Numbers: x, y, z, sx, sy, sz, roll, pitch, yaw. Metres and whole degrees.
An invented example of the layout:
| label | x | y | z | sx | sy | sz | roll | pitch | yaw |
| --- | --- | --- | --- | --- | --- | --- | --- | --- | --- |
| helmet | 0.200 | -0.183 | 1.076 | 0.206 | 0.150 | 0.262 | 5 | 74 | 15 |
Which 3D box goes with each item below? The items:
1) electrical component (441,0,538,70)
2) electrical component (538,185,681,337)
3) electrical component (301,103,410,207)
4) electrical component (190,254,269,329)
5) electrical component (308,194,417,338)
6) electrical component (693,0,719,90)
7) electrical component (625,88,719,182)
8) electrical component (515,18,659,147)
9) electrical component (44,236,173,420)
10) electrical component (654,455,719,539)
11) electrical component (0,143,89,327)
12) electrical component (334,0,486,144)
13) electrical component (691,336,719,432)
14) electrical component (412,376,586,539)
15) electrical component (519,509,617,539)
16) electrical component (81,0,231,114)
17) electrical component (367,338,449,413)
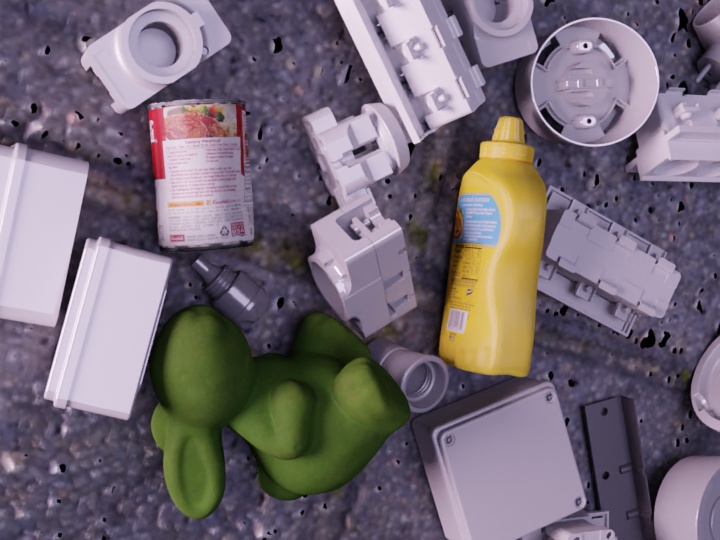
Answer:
| label | x | y | z | sx | sy | sz | roll | pitch | yaw |
| --- | --- | --- | --- | --- | --- | --- | --- | --- | --- |
| electrical component | 0.095 | -0.201 | 0.820 | 0.050 | 0.056 | 0.089 | -20 | 100 | -17 |
| electrical component | 0.189 | -0.006 | 0.861 | 0.121 | 0.063 | 0.078 | 27 | 84 | -19 |
| electrical component | 0.000 | -0.088 | 0.793 | 0.057 | 0.058 | 0.078 | -27 | 101 | -13 |
| electrical component | -0.097 | 0.013 | 0.778 | 0.061 | 0.035 | 0.035 | 43 | 80 | -14 |
| electrical component | 0.000 | 0.000 | 0.782 | 0.056 | 0.050 | 0.089 | -31 | 140 | -15 |
| electrical component | 0.311 | -0.179 | 0.902 | 0.077 | 0.044 | 0.079 | 43 | 80 | -17 |
| electrical component | 0.290 | -0.110 | 0.888 | 0.121 | 0.078 | 0.063 | -1 | 72 | -19 |
| electrical component | 0.175 | -0.146 | 0.847 | 0.099 | 0.064 | 0.099 | -1 | 94 | -19 |
| electrical component | -0.167 | 0.035 | 0.713 | 0.056 | 0.109 | 0.108 | 15 | 88 | -14 |
| electrical component | 0.295 | 0.208 | 0.908 | 0.108 | 0.060 | 0.108 | 1 | 88 | -34 |
| electrical component | -0.223 | -0.024 | 0.709 | 0.057 | 0.078 | 0.113 | 12 | 89 | -22 |
| electrical component | 0.039 | -0.163 | 0.790 | 0.063 | 0.078 | 0.121 | -20 | 104 | 29 |
| electrical component | 0.341 | 0.100 | 0.899 | 0.060 | 0.108 | 0.108 | 34 | 82 | -24 |
| electrical component | 0.110 | 0.152 | 0.846 | 0.109 | 0.056 | 0.108 | -20 | 100 | -17 |
| electrical component | 0.172 | 0.221 | 0.869 | 0.081 | 0.064 | 0.042 | -2 | 93 | -19 |
| electrical component | -0.140 | -0.153 | 0.741 | 0.089 | 0.056 | 0.050 | -37 | 104 | -13 |
| electrical component | 0.030 | 0.076 | 0.809 | 0.044 | 0.065 | 0.044 | -11 | 110 | -32 |
